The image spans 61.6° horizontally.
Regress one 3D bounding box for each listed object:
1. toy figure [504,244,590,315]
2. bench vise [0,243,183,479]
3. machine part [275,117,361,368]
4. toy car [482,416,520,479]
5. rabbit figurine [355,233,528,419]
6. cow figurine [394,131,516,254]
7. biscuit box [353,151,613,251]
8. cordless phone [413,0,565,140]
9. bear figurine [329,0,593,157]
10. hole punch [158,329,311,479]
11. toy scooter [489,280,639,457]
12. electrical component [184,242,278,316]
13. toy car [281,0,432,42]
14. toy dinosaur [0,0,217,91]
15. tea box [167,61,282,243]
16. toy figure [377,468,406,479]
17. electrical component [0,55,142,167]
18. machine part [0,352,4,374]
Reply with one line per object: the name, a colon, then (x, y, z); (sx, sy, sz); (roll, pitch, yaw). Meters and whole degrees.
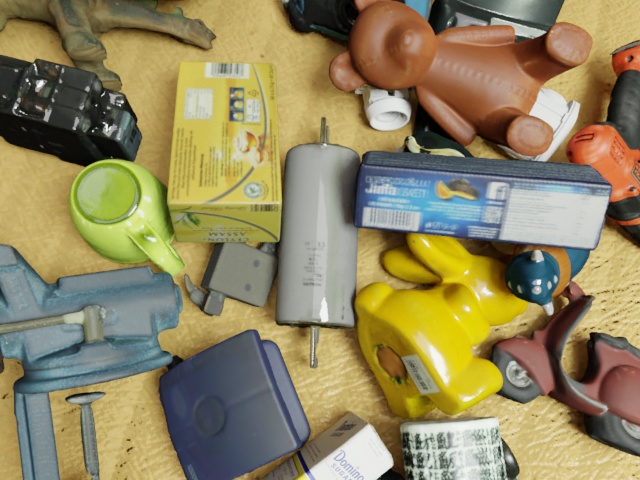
toy figure: (0.210, 0.024, 0.499); (0.154, 0.058, 0.064); (-21, 74, -48)
bench vise: (-0.212, 0.117, 0.419); (0.223, 0.129, 0.240); (-6, 86, -37)
machine part: (-0.001, -0.002, 0.515); (0.079, 0.079, 0.243); (5, 77, -6)
toy car: (0.163, 0.264, 0.493); (0.073, 0.056, 0.201); (-22, 80, -4)
rabbit figurine: (0.119, 0.066, 0.514); (0.173, 0.122, 0.162); (-26, 73, -25)
cow figurine: (0.150, -0.049, 0.534); (0.167, 0.098, 0.068); (27, 71, -1)
biscuit box: (0.132, -0.037, 0.464); (0.203, 0.063, 0.059); (6, 114, 8)
cordless phone: (0.181, -0.182, 0.585); (0.147, 0.089, 0.184); (13, 89, -5)
bear figurine: (0.116, -0.163, 0.493); (0.196, 0.132, 0.120); (21, 98, -14)
hole punch: (-0.077, 0.147, 0.466); (0.116, 0.092, 0.142); (-23, 75, -7)
toy scooter: (0.265, 0.118, 0.526); (0.184, 0.075, 0.135); (25, 75, 4)
electrical component: (-0.085, 0.026, 0.520); (0.078, 0.045, 0.102); (19, 78, -32)
toy car: (0.044, -0.270, 0.574); (0.162, 0.109, 0.103); (18, 54, 9)
toy dinosaur: (-0.337, -0.260, 0.522); (0.471, 0.105, 0.198); (7, 70, -14)
tea box: (-0.086, -0.084, 0.505); (0.098, 0.068, 0.170); (1, 60, -6)
toy figure: (0.010, 0.275, 0.460); (0.180, 0.089, 0.082); (-38, 78, -21)
electrical component: (-0.236, -0.113, 0.493); (0.134, 0.115, 0.058); (14, 79, -2)
machine part: (-0.358, 0.066, 0.473); (0.179, 0.056, 0.179); (1, 78, -5)
